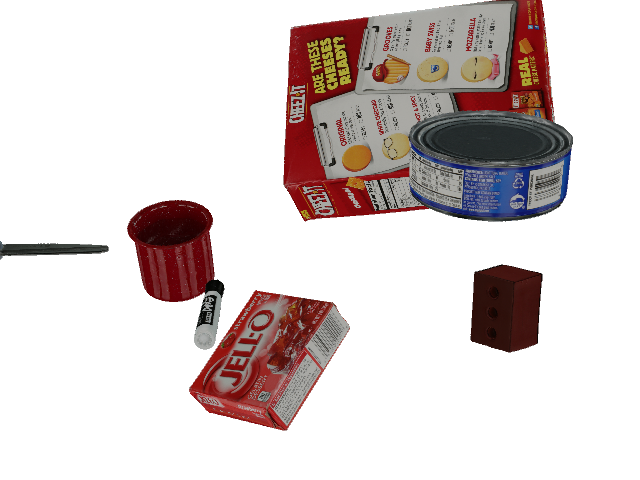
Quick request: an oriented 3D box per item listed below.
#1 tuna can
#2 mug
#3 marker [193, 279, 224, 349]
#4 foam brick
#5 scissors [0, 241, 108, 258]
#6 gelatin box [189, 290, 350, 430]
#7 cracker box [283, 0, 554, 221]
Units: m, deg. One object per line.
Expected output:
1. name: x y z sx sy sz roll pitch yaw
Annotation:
1. tuna can: 0.090 -0.041 0.571 0.086 0.034 0.086 0 24 0
2. mug: -0.171 0.010 1.189 0.117 0.081 0.093 25 44 34
3. marker: -0.102 0.066 0.990 0.020 0.020 0.121 0 21 -1
4. foam brick: 0.192 0.070 1.103 0.051 0.078 0.053 -13 19 -43
5. scissors: -0.285 0.015 0.872 0.202 0.016 0.096 5 23 5
6. gelatin box: -0.034 0.077 0.702 0.073 0.089 0.030 6 -39 42
7. cracker box: 0.083 -0.108 0.882 0.214 0.164 0.072 -6 -30 13
